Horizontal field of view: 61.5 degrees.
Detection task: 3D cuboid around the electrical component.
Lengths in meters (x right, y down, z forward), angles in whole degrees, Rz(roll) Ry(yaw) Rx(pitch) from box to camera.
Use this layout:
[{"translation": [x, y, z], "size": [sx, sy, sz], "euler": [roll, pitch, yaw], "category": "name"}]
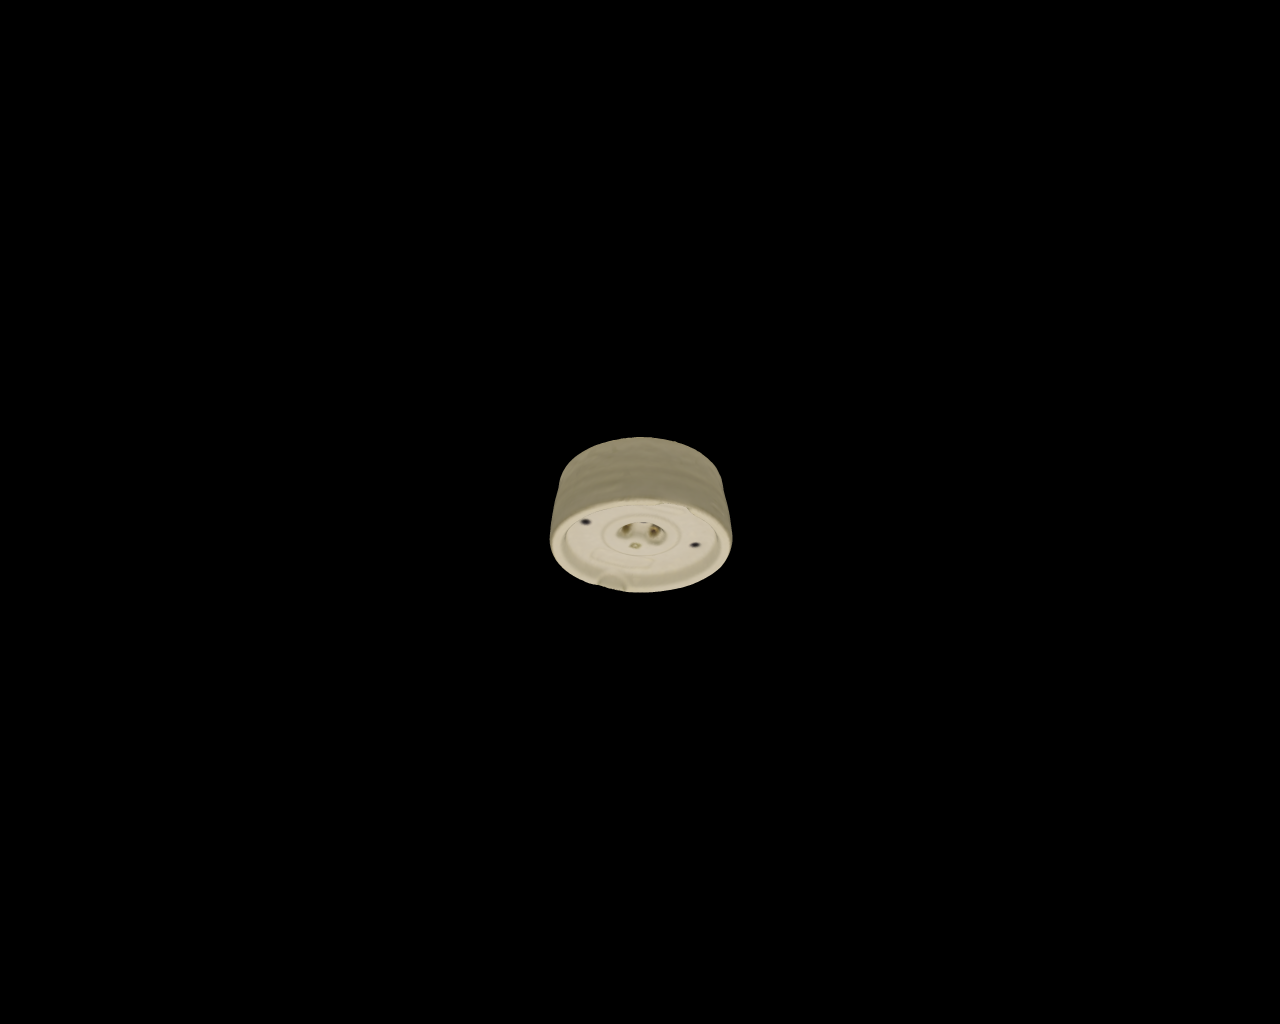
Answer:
[{"translation": [0.001, -0.003, 0.650], "size": [0.108, 0.060, 0.108], "euler": [0, -33, 0], "category": "electrical component"}]
